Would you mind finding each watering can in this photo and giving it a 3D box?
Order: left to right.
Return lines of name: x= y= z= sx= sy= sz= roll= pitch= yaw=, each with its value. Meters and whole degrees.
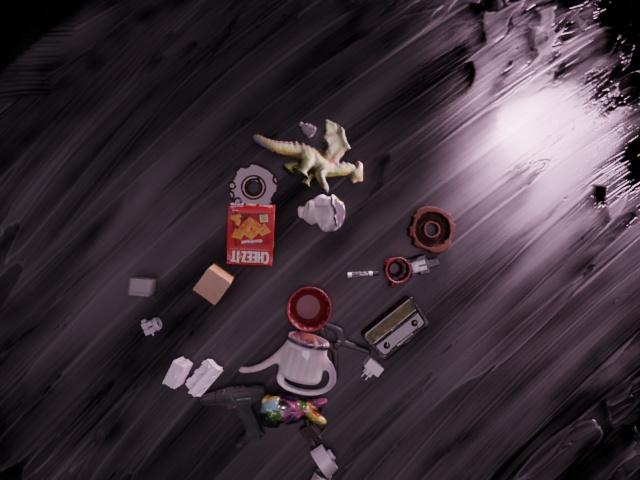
watering can: x=-0.104 y=0.428 z=1.834 sx=0.348 sy=0.104 sz=0.223 roll=15 pitch=95 yaw=2

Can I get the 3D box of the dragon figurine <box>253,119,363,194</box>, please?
dragon figurine: x=-0.012 y=-0.320 z=1.840 sx=0.407 sy=0.122 sz=0.244 roll=39 pitch=80 yaw=-14

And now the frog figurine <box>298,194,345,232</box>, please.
frog figurine: x=0.006 y=-0.094 z=1.860 sx=0.158 sy=0.124 sz=0.136 roll=-11 pitch=103 yaw=31
